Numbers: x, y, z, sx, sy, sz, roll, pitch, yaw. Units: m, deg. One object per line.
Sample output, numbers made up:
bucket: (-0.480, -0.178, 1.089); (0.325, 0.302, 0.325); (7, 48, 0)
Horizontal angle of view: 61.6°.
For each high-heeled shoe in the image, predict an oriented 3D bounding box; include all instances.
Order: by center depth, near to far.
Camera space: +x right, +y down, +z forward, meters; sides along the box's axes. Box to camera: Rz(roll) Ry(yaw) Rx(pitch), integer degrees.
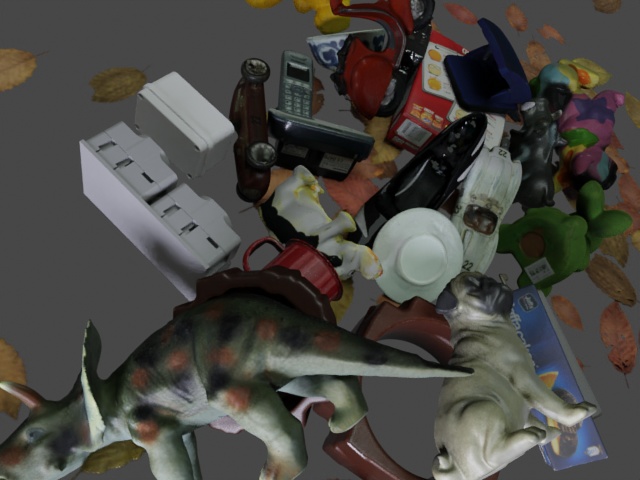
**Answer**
high-heeled shoe: (0.132, -0.070, 0.710); (0.086, 0.145, 0.249); (42, 61, 5)

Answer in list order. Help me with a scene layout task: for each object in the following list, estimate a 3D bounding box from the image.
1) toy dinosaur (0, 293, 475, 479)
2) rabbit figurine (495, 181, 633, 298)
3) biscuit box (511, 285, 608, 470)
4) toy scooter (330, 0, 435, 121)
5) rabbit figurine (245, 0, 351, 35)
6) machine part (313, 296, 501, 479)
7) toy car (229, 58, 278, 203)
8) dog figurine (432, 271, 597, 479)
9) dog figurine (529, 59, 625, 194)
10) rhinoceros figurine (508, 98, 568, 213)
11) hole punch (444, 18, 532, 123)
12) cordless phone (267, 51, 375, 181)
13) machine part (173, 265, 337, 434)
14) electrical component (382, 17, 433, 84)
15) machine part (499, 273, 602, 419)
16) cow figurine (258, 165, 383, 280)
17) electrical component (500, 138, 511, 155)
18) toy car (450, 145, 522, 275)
toy dinosaur: (-0.094, 0.119, 0.471); (0.405, 0.131, 0.192); (-27, 91, 5)
rabbit figurine: (0.357, -0.013, 0.782); (0.170, 0.159, 0.121); (-12, 59, -42)
biscuit box: (0.261, 0.157, 0.633); (0.063, 0.059, 0.202); (-20, 71, 10)
toy scooter: (0.064, -0.262, 0.724); (0.135, 0.183, 0.075); (16, 15, -11)
rabbit figurine: (-0.040, -0.417, 0.848); (0.173, 0.121, 0.162); (-10, 64, -5)
machine part: (0.109, 0.184, 0.612); (0.201, 0.087, 0.201); (34, 56, -2)
toy car: (-0.092, -0.145, 0.700); (0.053, 0.089, 0.202); (0, 64, -16)
dog figurine: (0.152, 0.134, 0.558); (0.172, 0.121, 0.191); (-13, 56, -29)
dog figurine: (0.417, -0.177, 0.901); (0.191, 0.108, 0.219); (34, 60, -3)
rhinoceros figurine: (0.330, -0.133, 0.841); (0.073, 0.112, 0.190); (15, 68, -11)
hole punch: (0.268, -0.260, 0.814); (0.116, 0.092, 0.142); (-1, 60, -28)
cordless phone: (-0.001, -0.187, 0.762); (0.146, 0.088, 0.184); (11, 57, -15)
machine part: (-0.063, 0.108, 0.546); (0.179, 0.056, 0.179); (1, 96, 10)
electrical component: (0.120, -0.275, 0.831); (0.058, 0.115, 0.134); (23, 59, -4)
machine part: (0.289, 0.154, 0.698); (0.079, 0.079, 0.243); (-10, 70, -25)
cow figurine: (-0.001, -0.001, 0.668); (0.098, 0.068, 0.167); (-40, 78, 2)
electrical component: (0.269, -0.111, 0.834); (0.021, 0.063, 0.094); (28, 59, -7)
toy car: (0.224, -0.039, 0.756); (0.073, 0.056, 0.201); (23, 83, -5)
